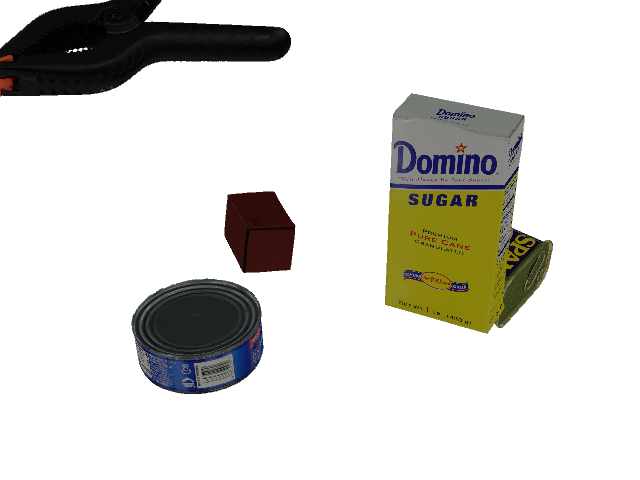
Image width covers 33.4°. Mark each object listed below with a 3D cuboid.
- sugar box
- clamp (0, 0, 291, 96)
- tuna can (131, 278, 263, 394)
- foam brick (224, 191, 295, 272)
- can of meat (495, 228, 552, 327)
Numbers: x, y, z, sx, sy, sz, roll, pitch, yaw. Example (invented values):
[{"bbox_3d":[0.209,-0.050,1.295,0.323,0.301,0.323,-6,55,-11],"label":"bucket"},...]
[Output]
[{"bbox_3d":[0.101,-0.019,0.827,0.093,0.176,0.048,14,37,22],"label":"sugar box"},{"bbox_3d":[-0.138,-0.148,0.783,0.209,0.036,0.165,-31,51,-31],"label":"clamp"},{"bbox_3d":[-0.081,0.063,0.712,0.086,0.034,0.086,-2,33,1],"label":"tuna can"},{"bbox_3d":[-0.063,-0.009,1.086,0.053,0.051,0.078,-4,31,-18],"label":"foam brick"},{"bbox_3d":[0.160,0.025,1.021,0.084,0.057,0.101,26,45,27],"label":"can of meat"}]
